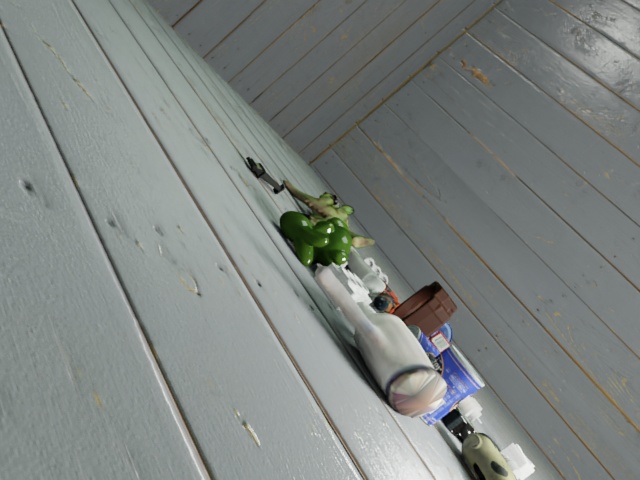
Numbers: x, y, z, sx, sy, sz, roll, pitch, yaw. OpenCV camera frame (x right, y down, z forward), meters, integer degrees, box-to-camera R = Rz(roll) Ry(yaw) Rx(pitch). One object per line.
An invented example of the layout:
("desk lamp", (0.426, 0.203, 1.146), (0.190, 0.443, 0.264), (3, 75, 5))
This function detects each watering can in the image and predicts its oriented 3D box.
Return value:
("watering can", (0.113, 0.191, 0.930), (0.342, 0.103, 0.229), (44, 9, -44))

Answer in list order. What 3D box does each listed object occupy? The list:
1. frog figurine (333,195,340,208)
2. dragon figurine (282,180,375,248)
("frog figurine", (0.032, -0.073, 1.935), (0.139, 0.123, 0.156), (-136, -142, -58))
("dragon figurine", (0.005, -0.088, 1.744), (0.412, 0.121, 0.244), (31, 12, 10))
